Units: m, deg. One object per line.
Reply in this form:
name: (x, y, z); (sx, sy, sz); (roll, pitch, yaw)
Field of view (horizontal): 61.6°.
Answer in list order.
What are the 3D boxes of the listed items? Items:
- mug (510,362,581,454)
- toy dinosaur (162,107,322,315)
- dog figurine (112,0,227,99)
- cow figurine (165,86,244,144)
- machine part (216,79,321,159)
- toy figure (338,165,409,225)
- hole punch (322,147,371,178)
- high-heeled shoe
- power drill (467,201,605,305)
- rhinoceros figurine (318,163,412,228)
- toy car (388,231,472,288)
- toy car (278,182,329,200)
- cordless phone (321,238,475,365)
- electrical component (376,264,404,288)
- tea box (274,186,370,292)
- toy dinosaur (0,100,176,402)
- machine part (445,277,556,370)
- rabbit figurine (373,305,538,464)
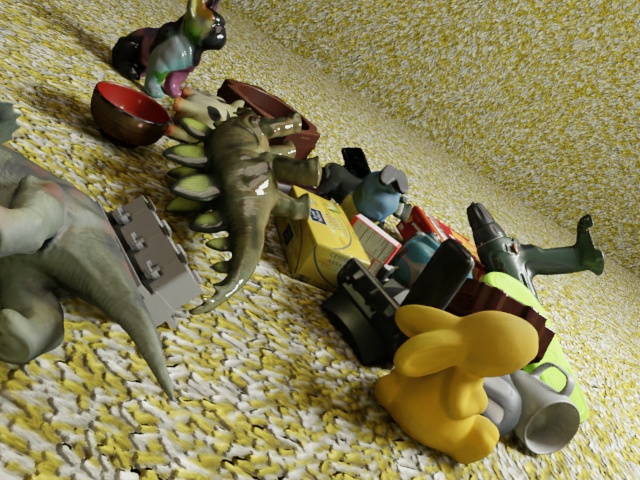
mug: (0.288, 0.211, 0.726); (0.081, 0.109, 0.107); (20, 11, -20)
toy dinosaur: (-0.104, -0.076, 0.711); (0.199, 0.105, 0.472); (-1, 36, -13)
dog figurine: (-0.281, -0.390, 1.029); (0.192, 0.219, 0.108); (39, 18, 10)
cow figurine: (-0.197, -0.221, 0.972); (0.127, 0.085, 0.195); (22, 21, -13)
machine part: (-0.116, -0.247, 1.139); (0.202, 0.087, 0.201); (42, 23, 17)
toy figure: (0.086, -0.062, 0.924); (0.082, 0.180, 0.089); (47, 48, 4)
hole punch: (0.058, -0.132, 1.170); (0.142, 0.092, 0.115); (-13, 80, -65)
high-heeled shoe: (0.148, 0.160, 0.717); (0.249, 0.086, 0.145); (21, 50, 15)
power drill: (0.400, 0.013, 0.996); (0.086, 0.207, 0.232); (62, 16, -73)
rhinoceros figurine: (0.085, -0.084, 1.046); (0.190, 0.112, 0.073); (28, 19, 6)
toy car: (0.194, 0.066, 0.904); (0.161, 0.109, 0.103); (30, 27, -32)
toy car: (-0.070, -0.083, 0.902); (0.202, 0.053, 0.089); (8, 16, -47)
cordless phone: (0.097, 0.054, 0.670); (0.088, 0.184, 0.147); (5, 35, -43)
electrical component: (0.121, 0.080, 0.836); (0.102, 0.045, 0.078); (42, 21, 20)
tea box: (-0.002, -0.002, 0.807); (0.098, 0.068, 0.170); (22, 25, -29)
toy dinosaur: (-0.255, -0.025, 0.443); (0.405, 0.131, 0.192); (39, 22, -3)
machine part: (0.246, 0.125, 0.789); (0.179, 0.056, 0.179); (29, -20, 12)
rabbit figurine: (0.148, 0.132, 0.582); (0.162, 0.173, 0.122); (34, 32, -12)
